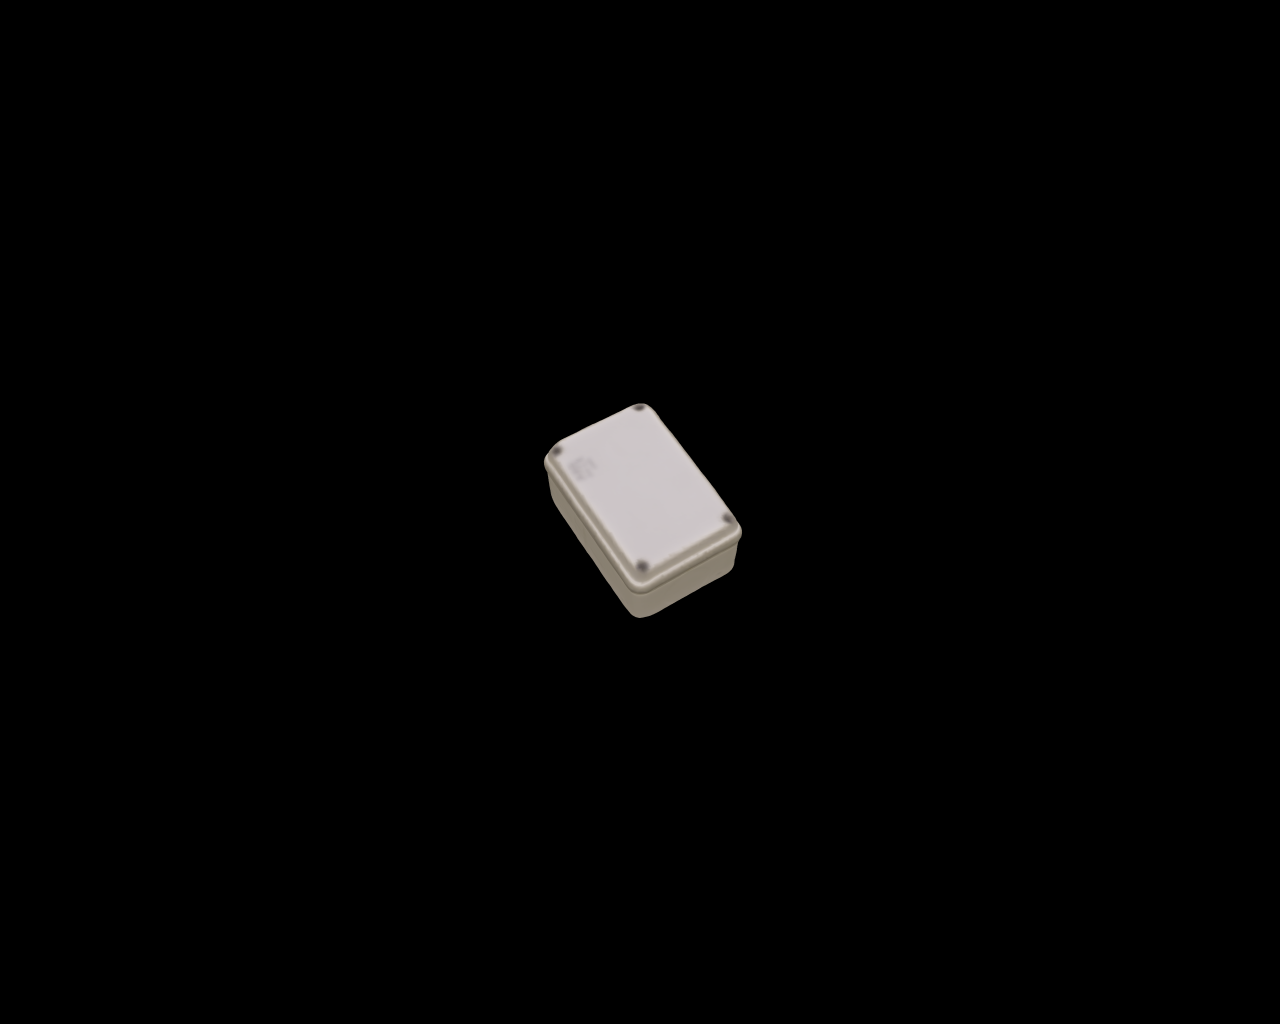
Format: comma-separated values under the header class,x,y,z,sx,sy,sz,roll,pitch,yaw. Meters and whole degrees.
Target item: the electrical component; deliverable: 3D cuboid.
class,x,y,z,sx,sy,sz,roll,pitch,yaw
electrical component,0.001,-0.003,0.650,0.078,0.113,0.057,-28,-28,-16
